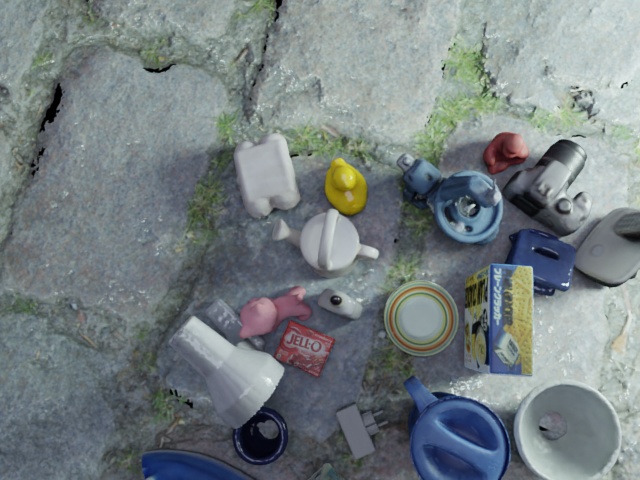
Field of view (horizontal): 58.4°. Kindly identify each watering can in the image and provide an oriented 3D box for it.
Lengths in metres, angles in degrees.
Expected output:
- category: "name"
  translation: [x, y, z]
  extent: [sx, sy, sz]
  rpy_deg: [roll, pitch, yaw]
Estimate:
- category: "watering can"
  translation: [0.008, 0.006, 0.961]
  extent: [0.172, 0.194, 0.101]
  rpy_deg: [-9, 80, 3]

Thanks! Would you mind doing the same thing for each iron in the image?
- category: "iron"
  translation: [-0.205, 0.426, 0.932]
  extent: [0.258, 0.141, 0.119]
  rpy_deg: [25, 83, 8]

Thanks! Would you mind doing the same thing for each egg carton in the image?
- category: "egg carton"
  translation: [-0.100, -0.119, 1.053]
  extent: [0.107, 0.069, 0.150]
  rpy_deg: [-16, 80, 1]

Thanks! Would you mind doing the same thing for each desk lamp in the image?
- category: "desk lamp"
  translation: [-0.153, 0.194, 0.931]
  extent: [0.203, 0.213, 0.118]
  rpy_deg: [41, 86, 10]

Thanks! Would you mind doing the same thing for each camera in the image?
- category: "camera"
  translation: [0.418, -0.100, 0.996]
  extent: [0.143, 0.101, 0.137]
  rpy_deg: [38, 85, 9]

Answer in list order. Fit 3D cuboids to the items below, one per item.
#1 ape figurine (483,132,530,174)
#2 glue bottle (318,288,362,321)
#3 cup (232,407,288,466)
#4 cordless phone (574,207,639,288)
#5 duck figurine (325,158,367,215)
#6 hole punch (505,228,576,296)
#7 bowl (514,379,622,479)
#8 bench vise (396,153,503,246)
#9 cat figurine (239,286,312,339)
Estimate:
- category: "ape figurine"
  translation: [0.335, -0.162, 1.017]
  extent: [0.077, 0.092, 0.076]
  rpy_deg: [14, 82, 7]
- category: "glue bottle"
  translation: [0.031, 0.105, 0.953]
  extent: [0.078, 0.173, 0.037]
  rpy_deg: [22, 83, 8]
- category: "cup"
  translation: [-0.104, 0.316, 0.967]
  extent: [0.117, 0.095, 0.092]
  rpy_deg: [43, 86, 10]
- category: "cordless phone"
  translation: [0.507, 0.004, 0.929]
  extent: [0.094, 0.185, 0.148]
  rpy_deg: [38, 85, 10]
- category: "duck figurine"
  translation: [0.046, -0.100, 1.031]
  extent: [0.077, 0.086, 0.104]
  rpy_deg: [-21, 79, 1]
- category: "hole punch"
  translation: [0.376, 0.034, 0.982]
  extent: [0.108, 0.091, 0.101]
  rpy_deg: [20, 82, 7]
- category: "bowl"
  translation: [0.396, 0.311, 0.942]
  extent: [0.167, 0.075, 0.167]
  rpy_deg: [-1, 80, 4]
- category: "bench vise"
  translation: [0.213, -0.071, 0.946]
  extent: [0.207, 0.220, 0.121]
  rpy_deg: [20, 82, 7]
- category: "cat figurine"
  translation: [-0.082, 0.123, 0.987]
  extent: [0.128, 0.118, 0.067]
  rpy_deg: [-24, 79, 0]
